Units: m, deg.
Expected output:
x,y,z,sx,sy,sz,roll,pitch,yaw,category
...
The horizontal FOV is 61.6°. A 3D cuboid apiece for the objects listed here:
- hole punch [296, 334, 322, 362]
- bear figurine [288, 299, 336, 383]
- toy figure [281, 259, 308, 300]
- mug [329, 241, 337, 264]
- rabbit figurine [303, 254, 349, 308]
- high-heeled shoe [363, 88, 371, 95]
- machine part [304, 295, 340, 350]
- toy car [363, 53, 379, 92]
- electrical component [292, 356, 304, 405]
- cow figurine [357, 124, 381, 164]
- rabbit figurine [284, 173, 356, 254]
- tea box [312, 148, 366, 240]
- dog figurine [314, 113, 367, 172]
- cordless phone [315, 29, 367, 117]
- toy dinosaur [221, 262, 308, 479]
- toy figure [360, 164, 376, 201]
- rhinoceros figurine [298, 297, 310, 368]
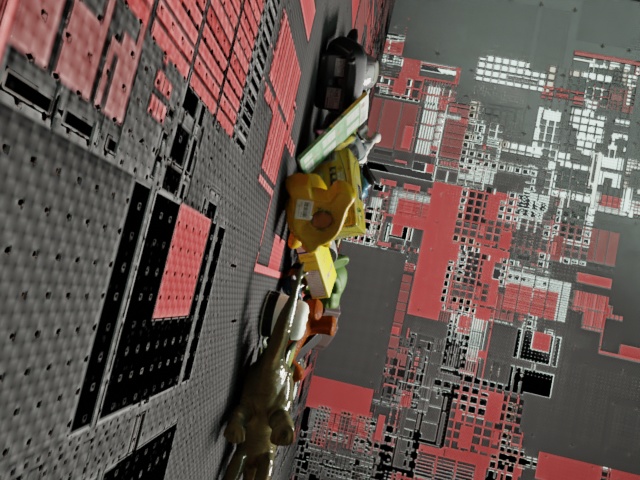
x,y,z,sx,sy,sz,roll,pitch,yaw,category
-0.067,0.229,1.230,0.116,0.092,0.142,-44,168,-15,hole punch
-0.054,0.227,1.084,0.120,0.132,0.196,56,36,-46,bear figurine
-0.048,0.086,1.153,0.058,0.064,0.154,-40,-177,20,toy figure
-0.003,-0.004,1.256,0.109,0.081,0.107,-59,-150,36,mug
0.005,0.088,1.329,0.159,0.121,0.170,-53,156,10,rabbit figurine
0.073,-0.336,1.383,0.145,0.086,0.249,100,10,-53,high-heeled shoe
-0.010,0.210,1.474,0.179,0.056,0.179,-38,-134,53,machine part
0.087,-0.395,1.261,0.162,0.103,0.109,-66,168,-58,toy car
-0.084,0.364,1.408,0.134,0.058,0.114,-55,154,-76,electrical component
0.083,-0.216,1.407,0.098,0.068,0.167,-51,178,-47,cow figurine
-0.007,-0.058,0.984,0.173,0.122,0.162,-108,-163,-60,rabbit figurine
0.032,-0.090,1.091,0.068,0.098,0.169,36,47,-62,tea box
0.038,-0.192,1.206,0.219,0.109,0.191,21,84,-80,dog figurine
0.048,-0.344,1.089,0.184,0.089,0.146,-78,177,-53,cordless phone
-0.091,0.264,0.899,0.199,0.105,0.470,-84,-168,-63,toy dinosaur
0.042,-0.091,1.177,0.089,0.180,0.082,64,17,19,toy figure
-0.058,0.235,1.360,0.112,0.073,0.190,78,24,-52,rhinoceros figurine
